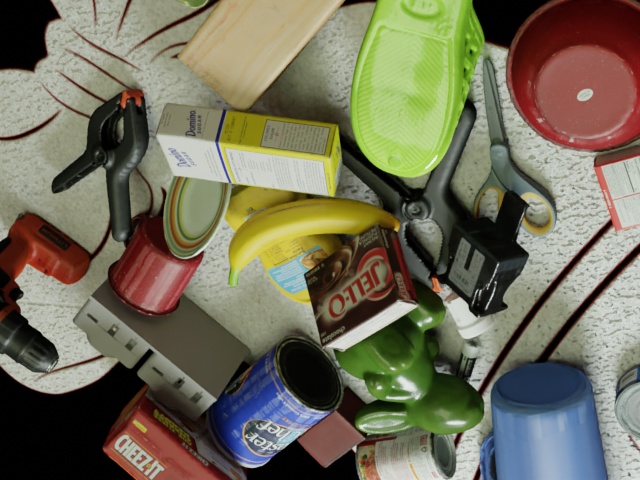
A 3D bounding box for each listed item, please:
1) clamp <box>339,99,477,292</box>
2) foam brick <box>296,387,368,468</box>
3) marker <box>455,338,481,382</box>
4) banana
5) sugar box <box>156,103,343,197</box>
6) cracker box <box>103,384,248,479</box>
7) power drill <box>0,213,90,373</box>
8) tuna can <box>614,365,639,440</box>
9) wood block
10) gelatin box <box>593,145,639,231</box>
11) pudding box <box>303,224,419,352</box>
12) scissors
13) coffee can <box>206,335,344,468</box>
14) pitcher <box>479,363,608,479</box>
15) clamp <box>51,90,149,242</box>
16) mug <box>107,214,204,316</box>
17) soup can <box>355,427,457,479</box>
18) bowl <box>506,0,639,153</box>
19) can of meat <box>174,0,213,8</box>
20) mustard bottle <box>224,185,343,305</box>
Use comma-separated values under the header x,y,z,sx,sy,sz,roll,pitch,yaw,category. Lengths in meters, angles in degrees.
x,y,z,sx,sy,sz,roll,pitch,yaw,category
0.110,-0.045,1.112,0.165,0.036,0.210,-15,111,25,clamp
0.020,0.225,1.285,0.051,0.053,0.078,43,122,-6,foam brick
0.160,0.164,1.218,0.020,0.020,0.121,17,122,11,marker
-0.018,-0.011,1.118,0.198,0.037,0.069,-17,125,14,banana
-0.069,-0.090,1.075,0.176,0.048,0.093,11,158,9,sugar box
-0.168,0.255,1.277,0.164,0.214,0.072,41,90,-5,cracker box
-0.348,0.057,1.250,0.184,0.187,0.057,37,122,0,power drill
0.359,0.176,1.141,0.086,0.033,0.086,9,120,16,tuna can
-0.034,-0.232,1.031,0.090,0.090,0.206,42,123,-6,wood block
0.319,-0.056,1.032,0.089,0.030,0.073,-16,110,25,gelatin box
0.041,0.050,1.094,0.039,0.090,0.114,16,139,-42,pudding box
0.199,-0.080,1.070,0.096,0.016,0.202,12,122,15,scissors
-0.055,0.192,1.264,0.103,0.102,0.141,44,123,-6,coffee can
0.248,0.261,1.184,0.149,0.145,0.243,-7,111,10,pitcher
-0.231,-0.085,1.200,0.120,0.039,0.172,40,119,12,clamp
-0.192,0.019,1.238,0.082,0.093,0.117,-54,54,29,mug
0.102,0.257,1.262,0.102,0.068,0.068,-16,111,26,soup can
0.249,-0.146,0.993,0.162,0.055,0.162,9,121,16,bowl
-0.106,-0.283,1.034,0.057,0.083,0.102,23,123,7,can of meat
-0.023,0.013,1.180,0.096,0.058,0.191,-27,105,32,mustard bottle
